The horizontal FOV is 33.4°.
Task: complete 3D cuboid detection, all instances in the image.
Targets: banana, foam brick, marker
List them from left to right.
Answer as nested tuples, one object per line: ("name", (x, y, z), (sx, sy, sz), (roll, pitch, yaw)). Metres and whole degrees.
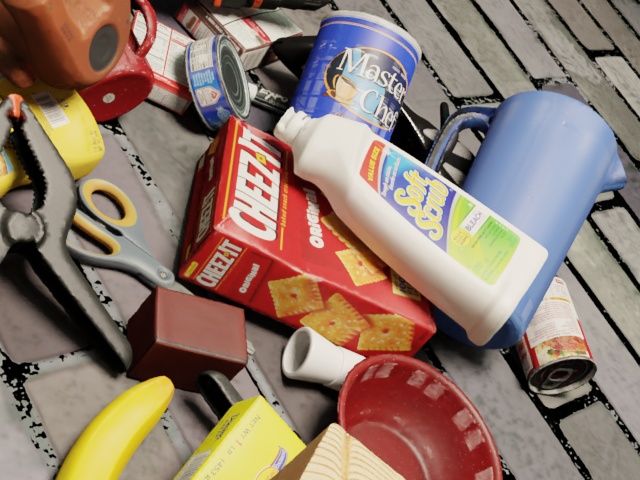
("banana", (-0.140, 0.166, 0.694), (0.069, 0.037, 0.197), (10, 42, -8))
("foam brick", (-0.101, 0.077, 0.805), (0.078, 0.053, 0.051), (18, 45, -29))
("marker", (-0.051, -0.141, 1.075), (0.121, 0.020, 0.020), (19, 44, -26))

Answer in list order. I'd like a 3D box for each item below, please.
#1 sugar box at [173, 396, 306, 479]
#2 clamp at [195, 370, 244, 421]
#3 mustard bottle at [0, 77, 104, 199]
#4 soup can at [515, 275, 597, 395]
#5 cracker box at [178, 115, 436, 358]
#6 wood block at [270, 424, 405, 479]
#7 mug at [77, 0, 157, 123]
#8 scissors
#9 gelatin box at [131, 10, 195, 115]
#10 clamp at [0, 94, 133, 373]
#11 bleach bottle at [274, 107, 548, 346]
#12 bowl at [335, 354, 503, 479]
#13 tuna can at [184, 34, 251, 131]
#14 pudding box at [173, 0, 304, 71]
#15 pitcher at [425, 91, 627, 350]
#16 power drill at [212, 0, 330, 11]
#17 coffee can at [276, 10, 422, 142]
("sugar box", (-0.018, 0.202, 0.725), (0.176, 0.048, 0.093), (48, 52, -9))
("clamp", (-0.036, 0.169, 0.781), (0.171, 0.039, 0.120), (26, 57, -27))
("mustard bottle", (-0.260, -0.072, 0.803), (0.191, 0.058, 0.096), (-25, 78, -50))
("soup can", (0.225, 0.092, 1.054), (0.068, 0.069, 0.102), (15, 46, -30))
("cracker box", (-0.006, 0.001, 0.930), (0.213, 0.072, 0.164), (26, 35, -19))
("wood block", (-0.030, 0.210, 0.617), (0.090, 0.206, 0.090), (40, 37, -3))
("mug", (-0.184, -0.160, 0.909), (0.081, 0.117, 0.093), (62, 21, 16))
("scissors", (-0.131, 0.014, 0.867), (0.201, 0.016, 0.096), (29, 40, -16))
("gelatin box", (-0.152, -0.167, 1.006), (0.073, 0.030, 0.089), (24, 40, -21))
("clamp", (-0.206, 0.002, 0.759), (0.164, 0.036, 0.210), (12, 68, -37))
("bleach bottle", (0.064, -0.025, 0.902), (0.251, 0.068, 0.102), (36, 52, 6))
("bowl", (0.067, 0.174, 0.855), (0.162, 0.055, 0.162), (24, 42, -23))
("tuna can", (-0.094, -0.147, 0.996), (0.086, 0.034, 0.086), (-13, 90, -77))
("pudding box", (-0.083, -0.224, 1.110), (0.090, 0.039, 0.113), (46, 36, 9))
("pitcher", (0.177, -0.023, 1.035), (0.145, 0.149, 0.242), (50, 56, -29))
("power drill", (-0.089, -0.299, 1.106), (0.184, 0.057, 0.188), (6, 34, -19))
("coffee can", (0.026, -0.131, 1.014), (0.102, 0.103, 0.140), (25, 76, -20))
